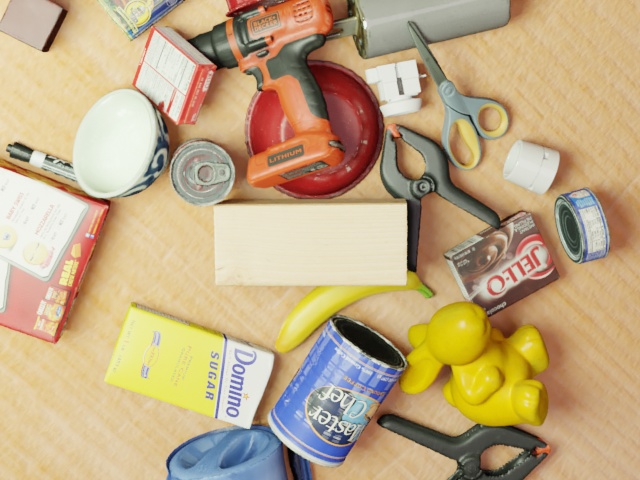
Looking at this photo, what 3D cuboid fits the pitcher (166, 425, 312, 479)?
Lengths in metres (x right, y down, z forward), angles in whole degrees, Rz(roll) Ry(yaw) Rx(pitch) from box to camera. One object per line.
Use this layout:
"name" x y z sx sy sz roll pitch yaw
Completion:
"pitcher" -0.077 0.340 1.225 0.149 0.145 0.243 -10 103 6

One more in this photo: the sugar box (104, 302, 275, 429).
"sugar box" -0.148 0.144 1.217 0.176 0.048 0.093 19 91 -9

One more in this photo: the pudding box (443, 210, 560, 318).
"pudding box" 0.214 0.030 1.259 0.113 0.039 0.090 -28 102 -3

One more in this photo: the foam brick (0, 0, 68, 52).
"foam brick" -0.302 -0.232 1.124 0.051 0.078 0.053 27 93 -13

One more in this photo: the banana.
"banana" 0.034 0.070 1.239 0.197 0.037 0.069 -20 99 -5

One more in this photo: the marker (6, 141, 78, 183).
"marker" -0.287 -0.080 1.179 0.121 0.020 0.020 21 95 -11

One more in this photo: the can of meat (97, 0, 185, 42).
"can of meat" -0.201 -0.276 1.144 0.084 0.057 0.102 -37 101 1

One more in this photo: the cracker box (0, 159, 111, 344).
"cracker box" -0.355 -0.002 1.154 0.213 0.072 0.164 21 94 -10

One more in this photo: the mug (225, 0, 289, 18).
"mug" -0.062 -0.293 1.135 0.093 0.117 0.081 -20 96 -32

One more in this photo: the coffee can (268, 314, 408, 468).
"coffee can" 0.019 0.170 1.207 0.102 0.103 0.140 29 103 -12

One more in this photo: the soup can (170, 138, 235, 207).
"soup can" -0.130 -0.075 1.160 0.068 0.102 0.068 -1 98 -8

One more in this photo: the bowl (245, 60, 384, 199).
"bowl" -0.002 -0.121 1.197 0.162 0.055 0.162 -1 99 -9

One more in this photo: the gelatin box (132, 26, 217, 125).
"gelatin box" -0.156 -0.176 1.142 0.030 0.089 0.073 -10 133 -48

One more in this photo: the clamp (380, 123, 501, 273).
"clamp" 0.130 -0.060 1.222 0.120 0.039 0.171 -19 94 -1

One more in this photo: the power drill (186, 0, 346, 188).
"power drill" -0.059 -0.155 1.139 0.185 0.057 0.187 -17 81 18

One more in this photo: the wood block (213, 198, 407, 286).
"wood block" -0.008 0.002 1.176 0.206 0.090 0.091 -1 96 4

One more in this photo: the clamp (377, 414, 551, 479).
"clamp" 0.175 0.281 1.291 0.210 0.036 0.164 -5 99 -8

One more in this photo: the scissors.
"scissors" 0.160 -0.172 1.201 0.096 0.016 0.202 -27 122 -15

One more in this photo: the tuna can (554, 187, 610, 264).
"tuna can" 0.304 -0.016 1.242 0.033 0.086 0.086 -15 100 -5
